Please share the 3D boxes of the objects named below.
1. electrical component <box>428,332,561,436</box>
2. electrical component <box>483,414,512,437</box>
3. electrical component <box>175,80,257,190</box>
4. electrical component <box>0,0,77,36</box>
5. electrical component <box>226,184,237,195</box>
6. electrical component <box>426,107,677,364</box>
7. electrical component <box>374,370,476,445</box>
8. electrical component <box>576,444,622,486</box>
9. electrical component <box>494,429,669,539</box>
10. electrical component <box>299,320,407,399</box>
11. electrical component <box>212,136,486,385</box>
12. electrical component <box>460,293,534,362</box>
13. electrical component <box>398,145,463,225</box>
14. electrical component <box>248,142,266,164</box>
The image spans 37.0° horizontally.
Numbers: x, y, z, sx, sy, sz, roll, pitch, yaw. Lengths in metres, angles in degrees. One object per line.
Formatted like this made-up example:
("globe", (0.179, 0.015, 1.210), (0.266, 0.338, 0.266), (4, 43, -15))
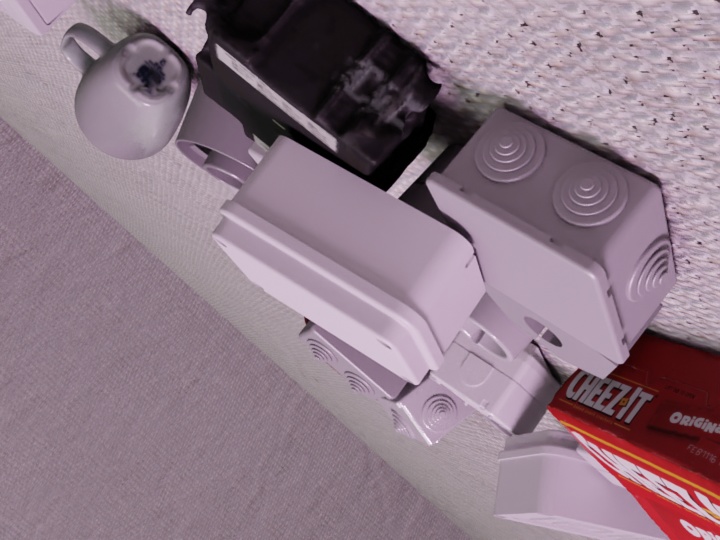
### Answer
("electrical component", (0.106, 0.081, 0.798), (0.062, 0.061, 0.096), (33, 175, 33))
("electrical component", (0.127, 0.108, 0.859), (0.040, 0.046, 0.040), (39, 170, 8))
("electrical component", (-0.081, -0.093, 0.767), (0.099, 0.064, 0.099), (25, 170, 5))
("electrical component", (-0.181, -0.178, 0.595), (0.061, 0.096, 0.061), (36, 169, 16))
("electrical component", (-0.100, -0.087, 0.861), (0.065, 0.044, 0.044), (43, 171, 8))
("electrical component", (0.086, -0.016, 0.465), (0.100, 0.048, 0.099), (34, 168, 33))
("electrical component", (0.065, 0.099, 0.902), (0.048, 0.100, 0.100), (55, 168, -8))
("electrical component", (0.166, 0.101, 0.680), (0.076, 0.047, 0.083), (41, 170, -9))
("electrical component", (0.160, 0.154, 0.760), (0.113, 0.057, 0.078), (16, 161, -18))
("electrical component", (0.010, 0.047, 0.875), (0.100, 0.099, 0.048), (42, 157, -9))
("electrical component", (-0.005, -0.003, 0.507), (0.113, 0.057, 0.078), (31, 169, 22))
("electrical component", (0.084, 0.021, 0.635), (0.055, 0.047, 0.055), (39, 170, 8))
("electrical component", (0.049, -0.030, 0.542), (0.055, 0.047, 0.055), (39, 170, 8))
("electrical component", (-0.045, -0.052, 0.704), (0.047, 0.076, 0.065), (31, 167, 40))
